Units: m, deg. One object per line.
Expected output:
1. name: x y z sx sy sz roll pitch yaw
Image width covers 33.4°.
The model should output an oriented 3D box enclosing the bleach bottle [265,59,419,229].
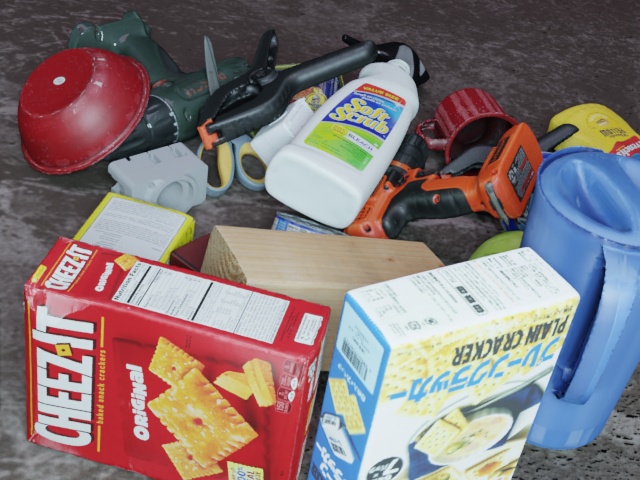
1. bleach bottle: 0.037 -0.120 1.111 0.102 0.068 0.250 28 44 2

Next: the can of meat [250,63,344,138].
1. can of meat: -0.028 -0.151 1.214 0.102 0.057 0.084 -2 56 13

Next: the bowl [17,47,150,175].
1. bowl: -0.261 -0.149 1.124 0.162 0.055 0.162 -14 53 18

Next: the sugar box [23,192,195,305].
1. sugar box: -0.189 0.030 0.980 0.093 0.048 0.176 16 41 9

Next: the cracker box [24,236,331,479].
1. cracker box: -0.111 0.105 0.800 0.214 0.164 0.072 14 35 6

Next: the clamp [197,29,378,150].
1. clamp: -0.047 -0.165 1.138 0.165 0.036 0.209 9 44 36

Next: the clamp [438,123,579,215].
1. clamp: 0.211 -0.077 1.171 0.171 0.039 0.120 8 74 -2

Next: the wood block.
1. wood block: 0.006 0.052 0.913 0.205 0.091 0.090 4 28 -27

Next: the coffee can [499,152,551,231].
1. coffee can: 0.256 -0.031 1.064 0.102 0.103 0.140 -6 11 -20

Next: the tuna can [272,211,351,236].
1. tuna can: -0.007 0.001 1.033 0.086 0.034 0.086 19 3 -1

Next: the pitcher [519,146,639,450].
1. pitcher: 0.210 0.061 0.860 0.149 0.243 0.145 -18 45 -31

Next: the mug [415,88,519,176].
1. mug: 0.166 -0.121 1.221 0.117 0.093 0.081 -5 34 -9

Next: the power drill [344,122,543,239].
1. power drill: 0.128 -0.063 1.086 0.188 0.057 0.184 -13 34 37

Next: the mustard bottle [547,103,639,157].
1. mustard bottle: 0.354 -0.087 1.239 0.096 0.058 0.192 -10 41 -26

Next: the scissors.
1. scissors: -0.093 -0.133 1.174 0.096 0.016 0.201 14 60 -18

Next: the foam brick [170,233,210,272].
1. foam brick: -0.095 0.040 0.981 0.078 0.053 0.051 33 43 26
